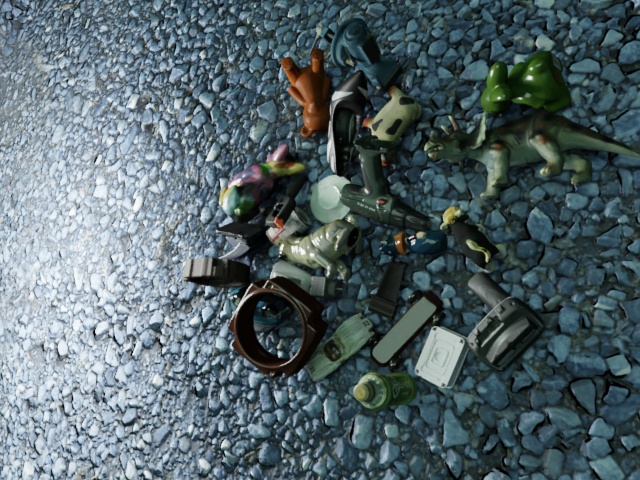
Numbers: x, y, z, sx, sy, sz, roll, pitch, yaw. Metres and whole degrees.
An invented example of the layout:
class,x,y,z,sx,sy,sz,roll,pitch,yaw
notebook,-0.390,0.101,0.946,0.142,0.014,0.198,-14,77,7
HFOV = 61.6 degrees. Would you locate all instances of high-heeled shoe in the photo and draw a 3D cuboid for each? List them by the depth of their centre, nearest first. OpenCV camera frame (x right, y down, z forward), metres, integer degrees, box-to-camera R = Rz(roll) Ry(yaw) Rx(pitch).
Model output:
class,x,y,z,sx,sy,sz,roll,pitch,yaw
high-heeled shoe,0.066,-0.275,1.307,0.086,0.248,0.145,5,52,-8

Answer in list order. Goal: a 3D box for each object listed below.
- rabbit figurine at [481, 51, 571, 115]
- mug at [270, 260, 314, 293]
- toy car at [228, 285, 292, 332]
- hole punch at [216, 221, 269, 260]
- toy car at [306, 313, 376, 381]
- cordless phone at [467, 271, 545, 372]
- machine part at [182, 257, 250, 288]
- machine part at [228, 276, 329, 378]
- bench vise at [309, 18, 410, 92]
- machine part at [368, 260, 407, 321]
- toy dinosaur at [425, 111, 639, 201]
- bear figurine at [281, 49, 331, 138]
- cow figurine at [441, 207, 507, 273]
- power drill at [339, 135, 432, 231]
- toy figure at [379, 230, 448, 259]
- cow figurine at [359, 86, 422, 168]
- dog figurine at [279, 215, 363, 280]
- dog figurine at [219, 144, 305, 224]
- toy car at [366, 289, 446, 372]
class,x,y,z,sx,sy,sz,roll,pitch,yaw
rabbit figurine,0.416,-0.312,1.137,0.170,0.159,0.121,-21,78,42
mug,-0.064,0.099,1.342,0.107,0.109,0.081,15,78,20
toy car,-0.157,0.183,1.384,0.162,0.109,0.102,20,111,22
hole punch,-0.204,0.007,1.435,0.116,0.142,0.092,7,105,24
toy car,0.046,0.253,1.262,0.201,0.056,0.074,-43,60,16
cordless phone,0.347,0.160,1.104,0.146,0.088,0.184,-50,48,12
machine part,-0.274,0.087,1.430,0.180,0.179,0.056,-4,74,30
machine part,-0.100,0.202,1.253,0.202,0.087,0.201,35,104,19
bench vise,0.086,-0.463,1.317,0.241,0.223,0.128,40,104,32
machine part,0.160,0.110,1.240,0.084,0.039,0.138,23,92,38
toy dinosaur,0.432,-0.199,1.111,0.405,0.131,0.192,-8,75,23
bear figurine,-0.023,-0.380,1.416,0.120,0.131,0.196,-13,64,5
cow figurine,0.312,-0.009,1.142,0.068,0.098,0.167,-50,59,19
power drill,0.152,-0.132,1.235,0.232,0.086,0.207,16,131,31
toy figure,0.209,0.010,1.220,0.155,0.058,0.064,-4,107,28
cow figurine,0.169,-0.259,1.300,0.195,0.085,0.127,-51,53,10
dog figurine,-0.005,-0.003,1.309,0.191,0.121,0.172,26,87,31
dog figurine,-0.148,-0.155,1.422,0.219,0.108,0.192,-34,20,22
toy car,0.191,0.198,1.188,0.202,0.053,0.089,-48,64,4
